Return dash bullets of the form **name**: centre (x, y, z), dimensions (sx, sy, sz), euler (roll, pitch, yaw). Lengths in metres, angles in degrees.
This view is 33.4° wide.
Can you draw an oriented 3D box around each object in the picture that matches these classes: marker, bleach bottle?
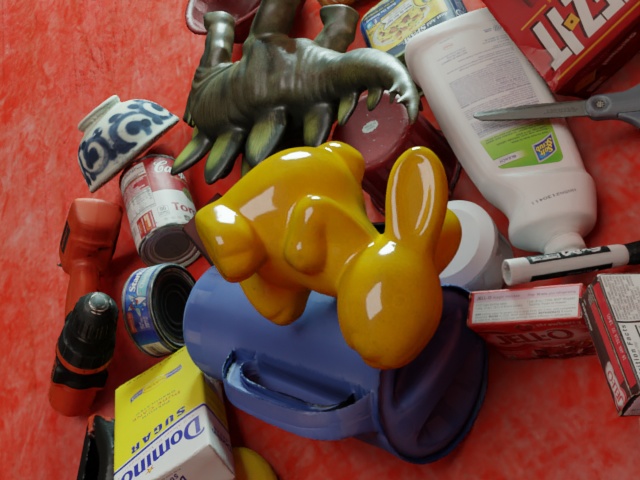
- **marker**: centre (0.191, 0.015, 0.774), dimensions (0.121, 0.020, 0.020), euler (-8, 51, -12)
- **bleach bottle**: centre (0.151, -0.077, 0.868), dimensions (0.102, 0.068, 0.251), euler (-21, 54, 8)

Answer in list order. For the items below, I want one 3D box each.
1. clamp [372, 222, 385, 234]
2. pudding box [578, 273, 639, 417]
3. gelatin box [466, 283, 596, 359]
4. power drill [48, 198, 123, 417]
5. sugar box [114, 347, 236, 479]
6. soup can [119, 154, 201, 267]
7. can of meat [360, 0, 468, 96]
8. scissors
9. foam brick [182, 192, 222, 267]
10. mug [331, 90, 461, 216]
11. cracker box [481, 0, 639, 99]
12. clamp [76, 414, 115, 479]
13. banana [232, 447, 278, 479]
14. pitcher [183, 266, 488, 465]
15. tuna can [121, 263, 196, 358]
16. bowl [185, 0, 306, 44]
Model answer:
- **clamp**: centre (-0.006, 0.001, 0.898), dimensions (0.172, 0.120, 0.039), euler (-2, 90, 26)
- **pudding box**: centre (0.237, 0.067, 0.699), dimensions (0.113, 0.039, 0.090), euler (-1, 54, -13)
- **gelatin box**: centre (0.162, 0.061, 0.776), dimensions (0.089, 0.073, 0.030), euler (-8, 61, 33)
- **power drill**: centre (-0.225, 0.053, 1.029), dimensions (0.185, 0.057, 0.187), euler (120, 154, -47)
- **sugar box**: centre (-0.126, 0.161, 0.899), dimensions (0.093, 0.048, 0.176), euler (-33, 22, 4)
- **soup can**: centre (-0.159, -0.028, 1.070), dimensions (0.068, 0.068, 0.102), euler (-36, 49, 15)
- **can of meat**: centre (0.091, -0.189, 0.986), dimensions (0.102, 0.057, 0.084), euler (-31, 48, 18)
- **scissors**: centre (0.227, -0.087, 0.812), dimensions (0.202, 0.016, 0.096), euler (-17, 64, 6)
- **foam brick**: centre (-0.082, 0.003, 1.007), dimensions (0.051, 0.053, 0.078), euler (-48, 48, 4)
- **mug**: centre (0.069, -0.070, 0.915), dimensions (0.093, 0.081, 0.117), euler (-47, 46, 5)
- **cracker box**: centre (0.196, -0.247, 0.854), dimensions (0.164, 0.071, 0.214), euler (-45, 66, 33)
- **clamp**: centre (-0.186, 0.237, 0.931), dimensions (0.165, 0.036, 0.210), euler (-48, 34, 40)
- **banana**: centre (-0.057, 0.248, 0.857), dimensions (0.070, 0.037, 0.198), euler (-27, 52, 29)
- **pitcher**: centre (-0.003, 0.086, 0.842), dimensions (0.243, 0.149, 0.145), euler (10, 72, 43)
- **tuna can**: centre (-0.144, 0.065, 0.994), dimensions (0.034, 0.086, 0.086), euler (-13, 58, 29)
- **bowl**: centre (-0.065, -0.262, 1.134), dimensions (0.162, 0.055, 0.162), euler (-25, 42, 24)
